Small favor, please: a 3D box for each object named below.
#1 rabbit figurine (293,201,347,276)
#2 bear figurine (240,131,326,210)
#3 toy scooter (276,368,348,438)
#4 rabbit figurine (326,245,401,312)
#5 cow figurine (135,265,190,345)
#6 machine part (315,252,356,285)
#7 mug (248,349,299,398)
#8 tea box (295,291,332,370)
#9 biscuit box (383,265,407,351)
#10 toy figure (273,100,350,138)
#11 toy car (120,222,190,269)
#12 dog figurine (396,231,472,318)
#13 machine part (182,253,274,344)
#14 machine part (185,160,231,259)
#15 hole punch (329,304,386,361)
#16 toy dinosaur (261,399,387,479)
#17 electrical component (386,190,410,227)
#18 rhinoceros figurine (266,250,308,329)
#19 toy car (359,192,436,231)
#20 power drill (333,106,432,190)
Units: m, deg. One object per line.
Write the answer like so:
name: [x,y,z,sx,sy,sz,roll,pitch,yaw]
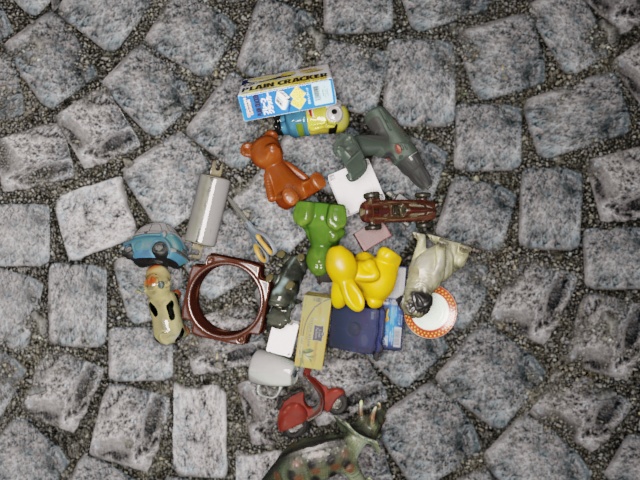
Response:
rabbit figurine: [-0.003,-0.004,1.252,0.121,0.159,0.170,6,94,3]
bear figurine: [-0.093,-0.174,1.278,0.120,0.132,0.195,-29,93,-25]
toy scooter: [-0.035,0.382,1.296,0.184,0.075,0.135,-28,88,-1]
rabbit figurine: [0.076,0.078,1.200,0.173,0.122,0.162,29,75,-35]
cow figurine: [-0.379,0.155,1.287,0.086,0.127,0.194,-11,92,0]
machine part: [0.057,0.075,1.311,0.139,0.039,0.084,-11,97,1]
mug: [-0.108,0.322,1.277,0.107,0.080,0.109,5,79,23]
tea box: [-0.014,0.213,1.283,0.068,0.098,0.169,7,92,4]
biscuit box: [0.171,0.160,1.291,0.059,0.063,0.202,4,90,2]
toy figure: [-0.019,-0.289,1.294,0.180,0.089,0.082,-9,88,11]
toy car: [-0.396,0.010,1.309,0.162,0.109,0.103,0,67,14]
dog figurine: [0.268,0.088,1.260,0.172,0.121,0.190,9,99,-30]
machine part: [-0.221,0.141,1.299,0.202,0.087,0.201,12,90,2]
machine part: [-0.272,-0.072,1.307,0.079,0.079,0.243,13,90,3]
hole punch: [0.087,0.205,1.256,0.116,0.092,0.142,4,86,45]
toy dinosaur: [-0.011,0.508,1.241,0.405,0.131,0.192,-19,112,-6]
electrical component: [0.192,-0.078,1.311,0.094,0.021,0.063,37,92,2]
rhinoceros figurine: [-0.081,0.115,1.267,0.073,0.112,0.190,10,62,15]
toy car: [0.187,-0.068,1.256,0.202,0.053,0.089,-1,88,-19]
power drill: [0.146,-0.197,1.244,0.207,0.086,0.232,-22,81,-32]
